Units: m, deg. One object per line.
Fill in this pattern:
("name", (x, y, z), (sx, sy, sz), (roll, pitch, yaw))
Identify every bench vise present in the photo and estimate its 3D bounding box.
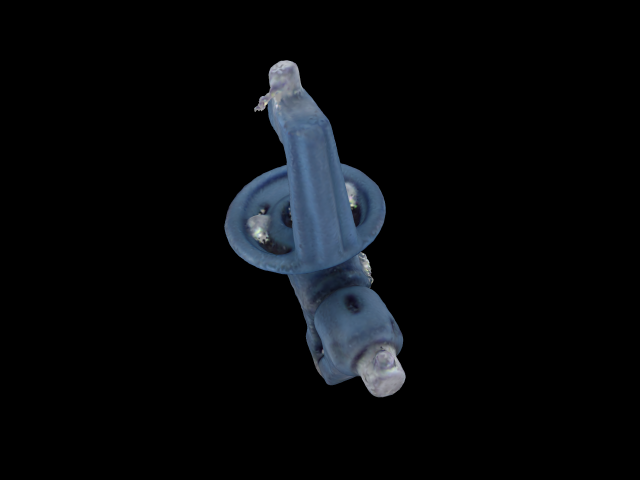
("bench vise", (0.013, -0.005, 0.404), (0.122, 0.220, 0.207), (-38, 67, -19))
